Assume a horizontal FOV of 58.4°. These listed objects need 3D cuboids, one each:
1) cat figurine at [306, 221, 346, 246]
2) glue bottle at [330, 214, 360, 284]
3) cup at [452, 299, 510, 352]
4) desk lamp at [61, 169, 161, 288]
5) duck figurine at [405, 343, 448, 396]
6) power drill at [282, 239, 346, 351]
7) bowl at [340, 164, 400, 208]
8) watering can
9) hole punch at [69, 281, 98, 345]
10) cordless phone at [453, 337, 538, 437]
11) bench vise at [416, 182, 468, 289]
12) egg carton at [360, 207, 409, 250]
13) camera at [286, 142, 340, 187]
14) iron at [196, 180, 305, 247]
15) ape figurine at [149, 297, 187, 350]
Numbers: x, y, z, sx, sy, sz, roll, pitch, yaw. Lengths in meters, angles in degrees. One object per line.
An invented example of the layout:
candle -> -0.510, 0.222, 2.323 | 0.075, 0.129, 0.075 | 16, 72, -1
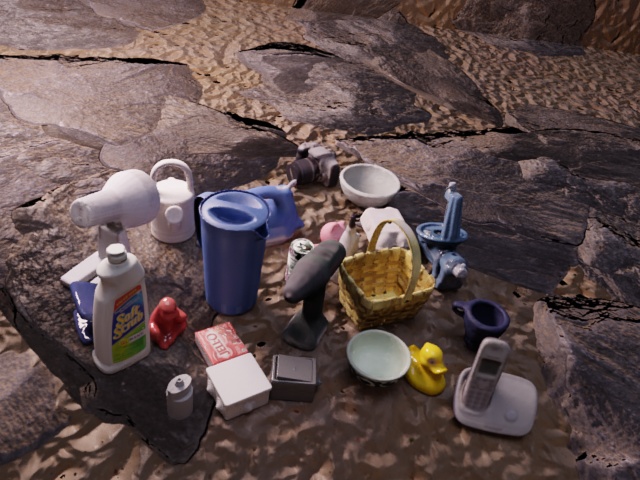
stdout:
cat figurine -> 0.012, 0.005, 1.316 | 0.128, 0.118, 0.067 | -17, 45, -30
glue bottle -> 0.062, 0.014, 1.269 | 0.037, 0.173, 0.078 | 26, 41, 20
cup -> 0.320, 0.179, 1.182 | 0.117, 0.095, 0.092 | 22, 39, 15
desk lamp -> -0.427, -0.020, 1.170 | 0.117, 0.213, 0.203 | 22, 39, 16
duck figurine -> 0.204, 0.232, 1.094 | 0.078, 0.086, 0.104 | -14, 44, -28
power drill -> -0.018, 0.108, 1.103 | 0.075, 0.208, 0.230 | 20, 39, 13
bowl -> 0.130, -0.135, 1.556 | 0.167, 0.075, 0.167 | 6, 38, -5
watering can -> -0.332, -0.092, 1.299 | 0.101, 0.194, 0.172 | -19, 46, -32
hole punch -> -0.415, 0.126, 1.086 | 0.101, 0.091, 0.108 | -14, 44, -28
cordless phone -> 0.322, 0.255, 1.011 | 0.147, 0.185, 0.094 | 10, 38, 1
bench vise -> 0.307, -0.008, 1.315 | 0.122, 0.220, 0.206 | -12, 43, -26
egg carton -> 0.162, -0.023, 1.424 | 0.107, 0.069, 0.150 | -3, 39, -16
camera -> -0.031, -0.213, 1.598 | 0.137, 0.101, 0.142 | -19, 46, -32
iron -> -0.164, -0.065, 1.345 | 0.259, 0.141, 0.118 | -13, 43, -27
ape figurine -> -0.290, 0.148, 1.085 | 0.078, 0.092, 0.076 | -11, 42, -24
